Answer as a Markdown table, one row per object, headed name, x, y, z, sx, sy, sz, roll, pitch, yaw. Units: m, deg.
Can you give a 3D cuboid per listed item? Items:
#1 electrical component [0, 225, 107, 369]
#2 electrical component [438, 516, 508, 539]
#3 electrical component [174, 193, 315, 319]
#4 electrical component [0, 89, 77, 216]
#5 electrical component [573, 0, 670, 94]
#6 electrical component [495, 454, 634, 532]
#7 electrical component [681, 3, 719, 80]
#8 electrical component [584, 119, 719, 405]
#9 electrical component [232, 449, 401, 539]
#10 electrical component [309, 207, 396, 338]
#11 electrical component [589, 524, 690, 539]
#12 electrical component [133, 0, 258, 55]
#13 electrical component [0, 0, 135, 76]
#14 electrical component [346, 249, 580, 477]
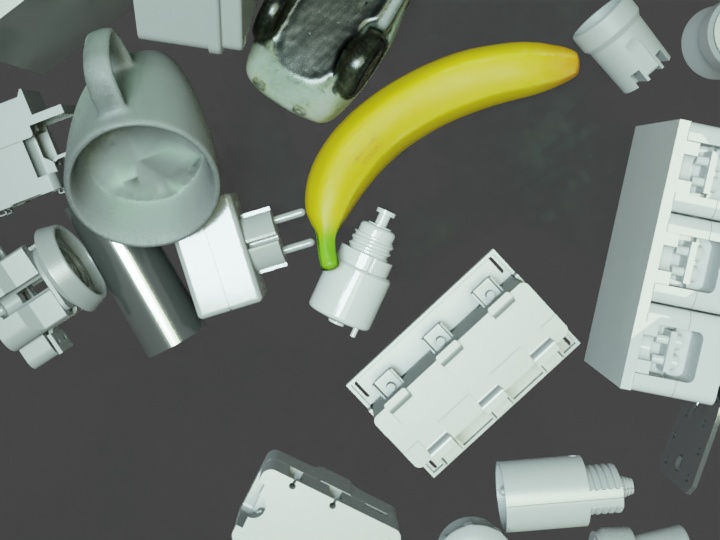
| name | x | y | z | sx | sy | sz | roll | pitch | yaw |
| --- | --- | --- | --- | --- | --- | --- | --- | --- | --- |
| electrical component | -0.188 | 0.010 | 0.636 | 0.057 | 0.058 | 0.078 | -33 | 95 | 5 |
| electrical component | 0.067 | 0.170 | 0.651 | 0.048 | 0.062 | 0.048 | 0 | 95 | -1 |
| electrical component | -0.066 | -0.015 | 0.640 | 0.077 | 0.047 | 0.065 | -17 | 95 | 0 |
| electrical component | -0.204 | -0.069 | 0.636 | 0.081 | 0.042 | 0.063 | -20 | 97 | 1 |
| electrical component | 0.156 | -0.134 | 0.639 | 0.040 | 0.040 | 0.046 | -42 | 100 | 2 |
| electrical component | 0.127 | 0.136 | 0.659 | 0.081 | 0.043 | 0.043 | -5 | 95 | -1 |
| electrical component | 0.219 | -0.136 | 0.632 | 0.045 | 0.055 | 0.045 | 0 | 95 | -1 |
| electrical component | 0.186 | -0.006 | 0.625 | 0.062 | 0.089 | 0.150 | 11 | 95 | -2 |
| electrical component | -0.026 | 0.152 | 0.651 | 0.089 | 0.055 | 0.050 | 27 | 94 | -3 |
| electrical component | 0.000 | 0.000 | 0.646 | 0.040 | 0.040 | 0.078 | 24 | 93 | -3 |
| electrical component | 0.173 | 0.180 | 0.663 | 0.055 | 0.045 | 0.045 | -2 | 95 | -1 |
| electrical component | -0.083 | -0.183 | 0.588 | 0.057 | 0.078 | 0.113 | 9 | 55 | 1 |
| electrical component | -0.173 | -0.161 | 0.574 | 0.089 | 0.150 | 0.061 | -37 | 95 | 2 |
| electrical component | 0.063 | 0.058 | 0.641 | 0.121 | 0.063 | 0.078 | -43 | 94 | 3 |
